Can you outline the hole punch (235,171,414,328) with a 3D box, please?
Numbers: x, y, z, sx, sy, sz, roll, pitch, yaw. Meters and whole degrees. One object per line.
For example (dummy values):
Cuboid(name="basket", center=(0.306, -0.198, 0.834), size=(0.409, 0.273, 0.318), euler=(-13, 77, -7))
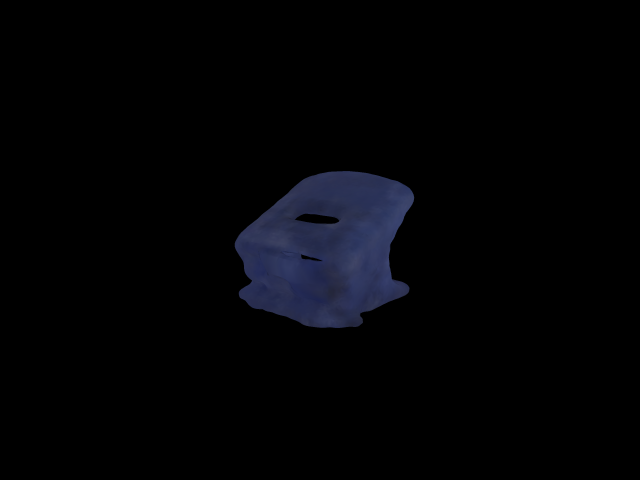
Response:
Cuboid(name="hole punch", center=(0.004, 0.001, 0.400), size=(0.108, 0.091, 0.101), euler=(11, 17, 38))
